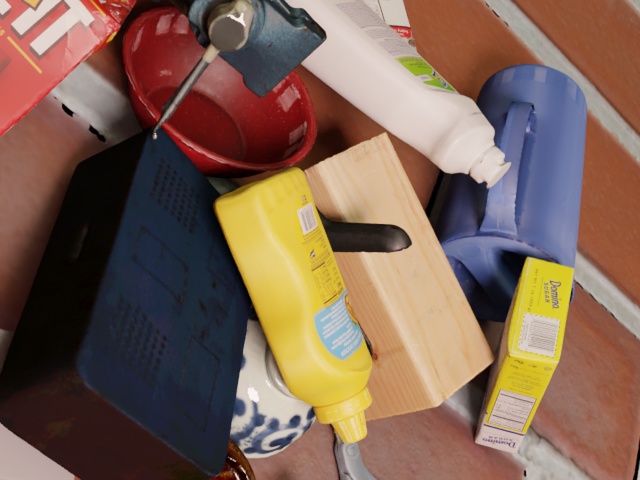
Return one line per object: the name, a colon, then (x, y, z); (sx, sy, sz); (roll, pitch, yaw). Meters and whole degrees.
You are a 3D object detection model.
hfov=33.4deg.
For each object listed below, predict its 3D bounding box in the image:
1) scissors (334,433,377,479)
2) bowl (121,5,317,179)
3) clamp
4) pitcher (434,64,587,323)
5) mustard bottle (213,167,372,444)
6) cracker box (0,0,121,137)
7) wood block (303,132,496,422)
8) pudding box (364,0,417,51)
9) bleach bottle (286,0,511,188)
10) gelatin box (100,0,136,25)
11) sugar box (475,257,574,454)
scissors: (0.037, 0.177, 0.856); (0.096, 0.016, 0.202); (11, 67, -40)
bowl: (-0.084, -0.101, 0.808); (0.162, 0.055, 0.162); (21, 45, -22)
clamp: (-0.005, 0.001, 0.801); (0.171, 0.120, 0.039); (41, 33, 19)
pitcher: (0.181, -0.055, 0.986); (0.145, 0.149, 0.242); (34, 51, -21)
mustard bottle: (-0.009, 0.049, 0.733); (0.191, 0.058, 0.096); (69, 19, -5)
cracker box: (-0.252, -0.116, 0.632); (0.164, 0.072, 0.213); (48, 69, -16)
wood block: (0.043, 0.031, 0.864); (0.090, 0.091, 0.206); (-29, 94, -44)
pudding box: (0.041, -0.198, 0.984); (0.089, 0.039, 0.113); (-7, 77, -41)
bleach bottle: (0.051, -0.134, 0.874); (0.251, 0.068, 0.102); (44, 30, 15)
gelatin box: (-0.178, -0.201, 0.798); (0.089, 0.030, 0.073); (39, 52, -25)
sugar box: (0.171, 0.102, 0.902); (0.048, 0.176, 0.093); (13, 57, 10)
